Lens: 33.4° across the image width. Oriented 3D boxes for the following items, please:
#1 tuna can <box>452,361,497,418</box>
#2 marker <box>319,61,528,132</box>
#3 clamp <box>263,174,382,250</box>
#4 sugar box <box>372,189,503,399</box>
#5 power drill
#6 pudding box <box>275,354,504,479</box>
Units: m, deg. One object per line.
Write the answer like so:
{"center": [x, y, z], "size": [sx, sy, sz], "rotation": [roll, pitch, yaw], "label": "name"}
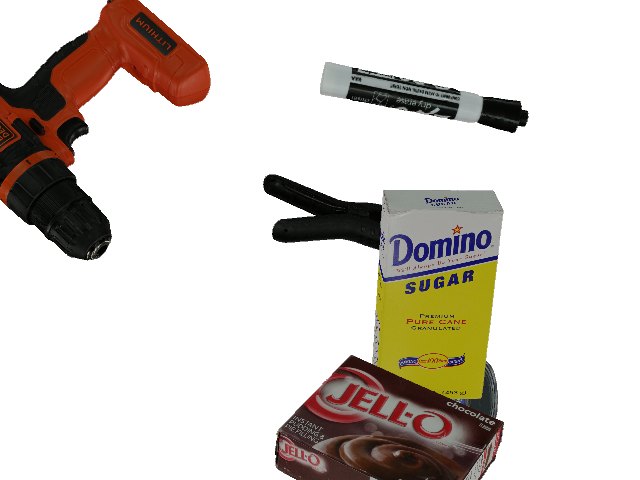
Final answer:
{"center": [0.165, 0.175, 1.183], "size": [0.034, 0.086, 0.086], "rotation": [-3, -2, 31], "label": "tuna can"}
{"center": [0.060, -0.082, 0.613], "size": [0.121, 0.020, 0.020], "rotation": [11, -1, -5], "label": "marker"}
{"center": [0.033, -0.019, 1.210], "size": [0.210, 0.036, 0.164], "rotation": [14, 22, -5], "label": "clamp"}
{"center": [0.093, 0.046, 0.872], "size": [0.093, 0.176, 0.048], "rotation": [0, 28, -3], "label": "sugar box"}
{"center": [-0.175, -0.093, 0.811], "size": [0.187, 0.184, 0.057], "rotation": [-40, -13, -27], "label": "power drill"}
{"center": [0.042, 0.125, 0.653], "size": [0.114, 0.039, 0.089], "rotation": [23, 38, 22], "label": "pudding box"}
